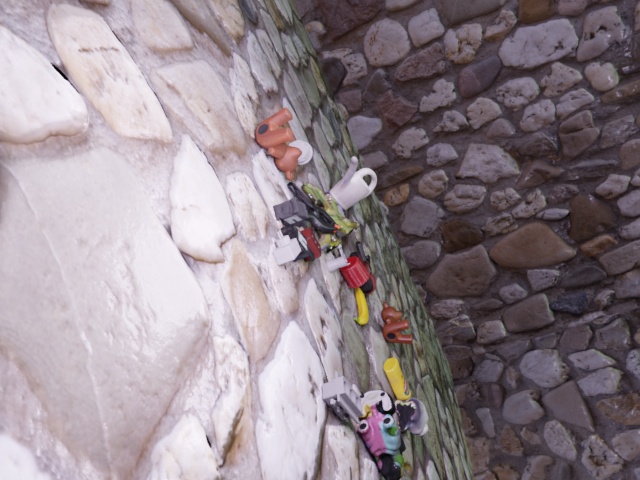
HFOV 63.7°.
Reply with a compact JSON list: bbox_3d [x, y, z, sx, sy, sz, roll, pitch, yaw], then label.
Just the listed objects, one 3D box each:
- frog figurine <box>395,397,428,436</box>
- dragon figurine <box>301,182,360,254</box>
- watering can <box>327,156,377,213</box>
[{"bbox_3d":[0.354,0.658,1.901,0.157,0.122,0.140,41,10,-40],"label":"frog figurine"},{"bbox_3d":[0.005,-0.089,1.766,0.244,0.121,0.412,53,17,7],"label":"dragon figurine"},{"bbox_3d":[0.115,-0.216,2.052,0.105,0.223,0.344,54,9,23],"label":"watering can"}]
